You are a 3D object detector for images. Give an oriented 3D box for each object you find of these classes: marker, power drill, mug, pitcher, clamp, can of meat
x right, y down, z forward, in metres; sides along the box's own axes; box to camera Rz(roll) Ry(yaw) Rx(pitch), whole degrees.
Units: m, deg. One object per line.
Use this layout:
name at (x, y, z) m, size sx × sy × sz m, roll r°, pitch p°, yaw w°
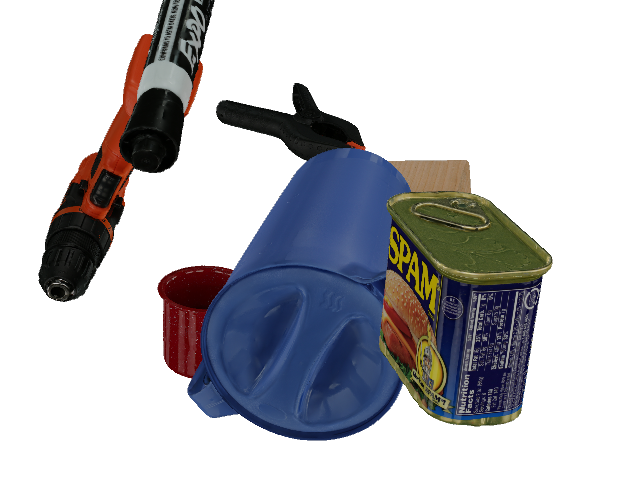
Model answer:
marker at (-0.050, -0.066, 0.371) m, size 0.020 × 0.020 × 0.121 m, roll 0°, pitch 44°, yaw 4°
power drill at (-0.166, -0.060, 0.862) m, size 0.057 × 0.188 × 0.184 m, roll 26°, pitch 32°, yaw -17°
mug at (-0.103, 0.085, 1.027) m, size 0.117 × 0.081 × 0.093 m, roll 25°, pitch 33°, yaw 37°
pitcher at (-0.002, 0.029, 0.781) m, size 0.149 × 0.145 × 0.242 m, roll 8°, pitch 27°, yaw 6°
clamp at (-0.026, -0.117, 1.108) m, size 0.120 × 0.039 × 0.172 m, roll -19°, pitch 37°, yaw -27°
can of meat at (0.067, 0.032, 0.532) m, size 0.057 × 0.084 × 0.102 m, roll -3°, pitch 24°, yaw -15°

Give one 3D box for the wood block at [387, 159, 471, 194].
wood block at (0.077, 0.003, 0.932) m, size 0.091 × 0.090 × 0.206 m, roll 1°, pitch 23°, yaw 13°
